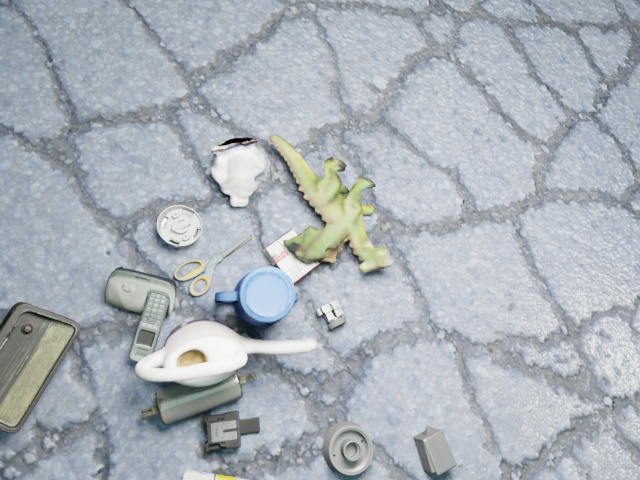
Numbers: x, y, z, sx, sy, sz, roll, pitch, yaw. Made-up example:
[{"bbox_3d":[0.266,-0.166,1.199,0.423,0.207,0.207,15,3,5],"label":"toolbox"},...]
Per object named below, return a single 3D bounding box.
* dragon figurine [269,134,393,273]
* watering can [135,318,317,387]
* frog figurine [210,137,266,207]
[{"bbox_3d":[0.004,-0.062,1.234,0.410,0.120,0.247,30,67,-2],"label":"dragon figurine"},{"bbox_3d":[-0.196,0.227,1.060,0.348,0.225,0.103,-7,97,-17],"label":"watering can"},{"bbox_3d":[-0.194,-0.166,1.257,0.138,0.124,0.157,-20,115,-26],"label":"frog figurine"}]
